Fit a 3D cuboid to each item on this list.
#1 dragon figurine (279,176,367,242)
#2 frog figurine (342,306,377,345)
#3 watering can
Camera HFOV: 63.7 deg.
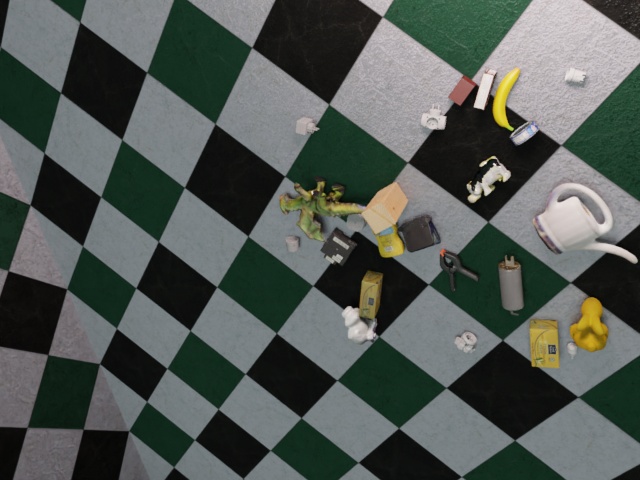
[{"bbox_3d":[0.006,-0.100,1.996,0.413,0.124,0.237,27,129,20],"label":"dragon figurine"},{"bbox_3d":[0.147,0.351,2.125,0.159,0.140,0.121,29,153,-14],"label":"frog figurine"},{"bbox_3d":[0.846,-0.021,1.674,0.221,0.106,0.346,-34,96,33],"label":"watering can"}]
